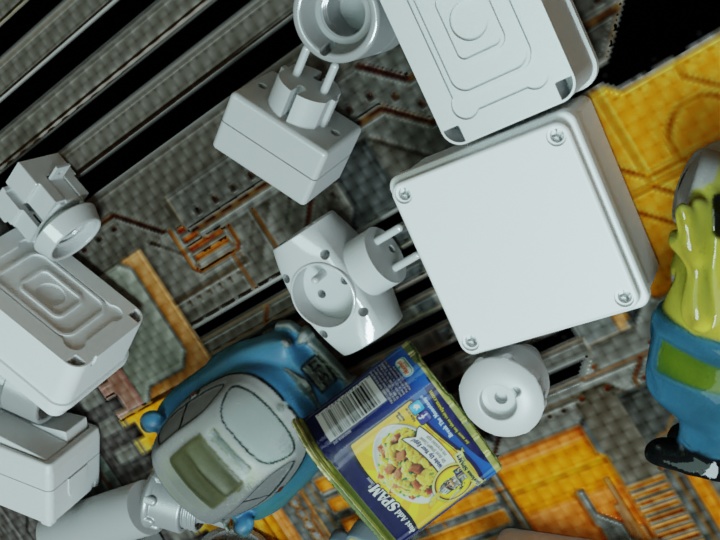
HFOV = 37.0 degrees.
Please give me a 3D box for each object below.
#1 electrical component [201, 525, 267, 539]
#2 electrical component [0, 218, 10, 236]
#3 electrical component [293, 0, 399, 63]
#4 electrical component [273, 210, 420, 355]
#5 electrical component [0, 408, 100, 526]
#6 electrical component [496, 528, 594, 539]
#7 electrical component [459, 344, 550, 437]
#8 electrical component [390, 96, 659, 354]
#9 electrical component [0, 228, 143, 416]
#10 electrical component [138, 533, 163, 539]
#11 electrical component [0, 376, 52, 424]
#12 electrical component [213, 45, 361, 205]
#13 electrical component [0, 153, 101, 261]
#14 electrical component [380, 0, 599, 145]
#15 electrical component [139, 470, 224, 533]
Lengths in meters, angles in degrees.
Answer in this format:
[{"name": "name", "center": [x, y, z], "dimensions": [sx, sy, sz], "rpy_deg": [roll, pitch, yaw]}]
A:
[{"name": "electrical component", "center": [-0.054, 0.240, 0.754], "dimensions": [0.138, 0.052, 0.073], "rpy_deg": [20, 118, 16]}, {"name": "electrical component", "center": [-0.274, -0.038, 0.747], "dimensions": [0.043, 0.043, 0.062], "rpy_deg": [-22, 99, 30]}, {"name": "electrical component", "center": [-0.004, -0.140, 0.578], "dimensions": [0.055, 0.047, 0.055], "rpy_deg": [9, 114, 21]}, {"name": "electrical component", "center": [0.000, 0.000, 0.635], "dimensions": [0.079, 0.044, 0.077], "rpy_deg": [-31, 96, 31]}, {"name": "electrical component", "center": [-0.248, 0.134, 0.794], "dimensions": [0.096, 0.062, 0.061], "rpy_deg": [16, 116, 18]}, {"name": "electrical component", "center": [0.130, 0.210, 0.654], "dimensions": [0.113, 0.057, 0.078], "rpy_deg": [3, 112, 24]}, {"name": "electrical component", "center": [0.087, 0.062, 0.610], "dimensions": [0.048, 0.062, 0.048], "rpy_deg": [9, 113, 21]}, {"name": "electrical component", "center": [0.089, -0.023, 0.578], "dimensions": [0.109, 0.056, 0.108], "rpy_deg": [-19, 102, 30]}, {"name": "electrical component", "center": [-0.216, 0.034, 0.727], "dimensions": [0.113, 0.078, 0.057], "rpy_deg": [38, 128, 6]}, {"name": "electrical component", "center": [-0.171, 0.244, 0.812], "dimensions": [0.066, 0.047, 0.076], "rpy_deg": [-24, 99, 31]}, {"name": "electrical component", "center": [-0.238, 0.078, 0.772], "dimensions": [0.047, 0.055, 0.055], "rpy_deg": [26, 119, 9]}, {"name": "electrical component", "center": [-0.035, -0.090, 0.608], "dimensions": [0.066, 0.047, 0.076], "rpy_deg": [34, 126, 9]}, {"name": "electrical component", "center": [-0.206, -0.040, 0.714], "dimensions": [0.055, 0.048, 0.066], "rpy_deg": [49, 122, 8]}, {"name": "electrical component", "center": [0.063, -0.130, 0.545], "dimensions": [0.078, 0.057, 0.113], "rpy_deg": [-21, 101, 30]}, {"name": "electrical component", "center": [-0.122, 0.165, 0.760], "dimensions": [0.062, 0.048, 0.048], "rpy_deg": [14, 116, 11]}]
